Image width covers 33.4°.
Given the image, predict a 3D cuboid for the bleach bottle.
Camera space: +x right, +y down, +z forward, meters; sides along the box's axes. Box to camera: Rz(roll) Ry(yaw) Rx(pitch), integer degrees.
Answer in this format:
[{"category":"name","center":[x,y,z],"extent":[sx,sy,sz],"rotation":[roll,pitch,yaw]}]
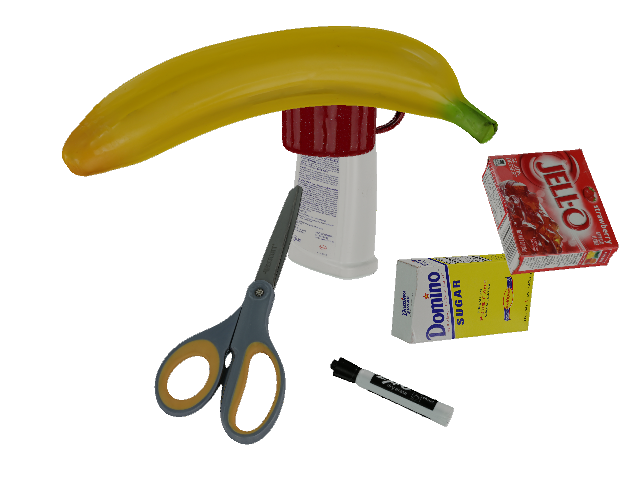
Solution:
[{"category":"bleach bottle","center":[0.022,-0.092,1.146],"extent":[0.103,0.251,0.067],"rotation":[18,20,38]}]

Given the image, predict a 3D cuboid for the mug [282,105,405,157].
[{"category":"mug","center":[0.019,-0.119,0.924],"extent":[0.117,0.081,0.093],"rotation":[-4,17,-15]}]

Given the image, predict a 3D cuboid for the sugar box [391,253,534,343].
[{"category":"sugar box","center":[0.169,0.066,1.251],"extent":[0.175,0.093,0.048],"rotation":[-4,14,-32]}]

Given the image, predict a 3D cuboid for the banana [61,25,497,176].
[{"category":"banana","center":[-0.020,-0.068,0.490],"extent":[0.197,0.037,0.069],"rotation":[-7,44,-10]}]

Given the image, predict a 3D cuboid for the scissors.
[{"category":"scissors","center":[-0.061,0.046,0.737],"extent":[0.096,0.201,0.016],"rotation":[-3,-34,4]}]

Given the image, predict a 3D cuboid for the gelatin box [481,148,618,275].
[{"category":"gelatin box","center":[0.162,-0.022,0.763],"extent":[0.073,0.089,0.030],"rotation":[-5,-32,-10]}]

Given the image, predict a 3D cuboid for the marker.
[{"category":"marker","center":[0.064,0.138,0.985],"extent":[0.121,0.020,0.020],"rotation":[23,7,17]}]
